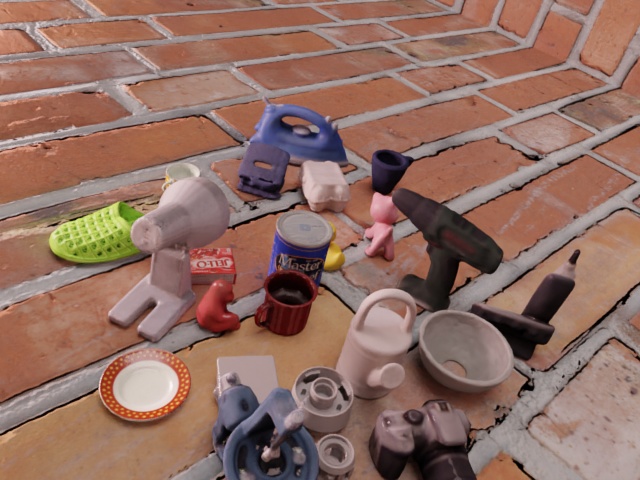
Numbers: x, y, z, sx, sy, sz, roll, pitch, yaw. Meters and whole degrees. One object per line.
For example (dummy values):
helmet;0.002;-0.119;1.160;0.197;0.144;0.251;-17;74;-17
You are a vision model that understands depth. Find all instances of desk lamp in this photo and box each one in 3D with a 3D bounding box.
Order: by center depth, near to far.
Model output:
desk lamp;-0.245;0.021;0.944;0.117;0.213;0.203;22;38;10

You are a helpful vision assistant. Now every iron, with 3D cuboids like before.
iron;-0.040;-0.273;1.441;0.258;0.141;0.118;11;37;-4

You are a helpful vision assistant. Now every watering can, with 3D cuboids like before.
watering can;0.096;0.158;0.896;0.101;0.194;0.172;-10;43;-28

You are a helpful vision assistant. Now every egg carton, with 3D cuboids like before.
egg carton;0.007;-0.128;1.332;0.107;0.069;0.150;-1;40;-19

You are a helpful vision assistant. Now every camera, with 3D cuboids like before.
camera;0.159;0.304;0.807;0.143;0.101;0.136;1;39;-17

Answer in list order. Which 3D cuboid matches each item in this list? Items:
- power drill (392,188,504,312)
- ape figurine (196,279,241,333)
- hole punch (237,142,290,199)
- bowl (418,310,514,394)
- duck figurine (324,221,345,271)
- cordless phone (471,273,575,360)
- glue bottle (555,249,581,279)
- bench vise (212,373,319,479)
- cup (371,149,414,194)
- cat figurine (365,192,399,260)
power drill;0.217;0.028;1.087;0.229;0.208;0.076;24;39;13
ape figurine;-0.167;0.105;0.961;0.076;0.092;0.077;2;39;-15
hole punch;-0.127;-0.159;1.310;0.108;0.091;0.101;15;37;1
bowl;0.240;0.203;0.982;0.167;0.075;0.167;9;38;-7
duck figurine;0.011;0.004;1.152;0.104;0.086;0.078;38;43;28
cordless phone;0.366;0.116;1.042;0.147;0.185;0.094;15;37;2
glue bottle;0.469;0.086;1.123;0.078;0.173;0.037;-21;49;-37
bench vise;-0.082;0.240;0.712;0.206;0.220;0.122;36;43;26
cup;0.173;-0.164;1.410;0.118;0.095;0.091;-12;45;-30
cat figurine;0.138;-0.041;1.223;0.067;0.118;0.127;8;38;-7
